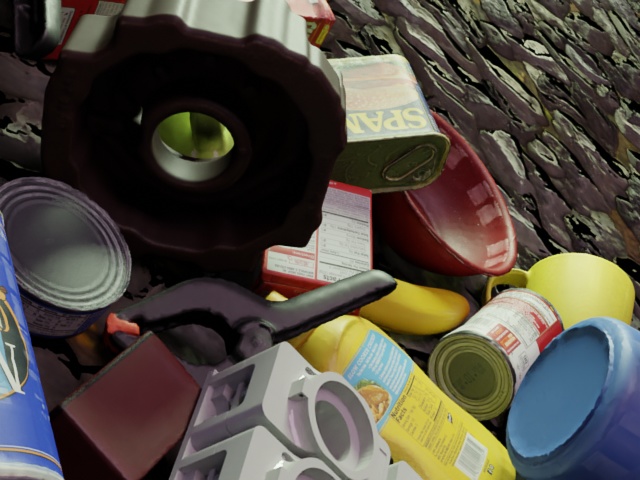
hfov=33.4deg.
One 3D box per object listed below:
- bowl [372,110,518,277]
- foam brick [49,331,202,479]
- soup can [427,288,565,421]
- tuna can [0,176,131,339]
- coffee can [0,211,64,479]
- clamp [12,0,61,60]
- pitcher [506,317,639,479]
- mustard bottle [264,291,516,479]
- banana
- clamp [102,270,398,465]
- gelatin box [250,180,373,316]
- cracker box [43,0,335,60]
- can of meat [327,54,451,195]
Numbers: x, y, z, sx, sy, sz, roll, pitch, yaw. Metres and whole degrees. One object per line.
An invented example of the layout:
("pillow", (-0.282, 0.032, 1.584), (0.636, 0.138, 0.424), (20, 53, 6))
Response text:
("bowl", (0.084, -0.030, 0.842), (0.162, 0.055, 0.162), (34, 37, -30))
("foam brick", (-0.101, 0.092, 0.525), (0.051, 0.053, 0.078), (47, 35, 0))
("soup can", (0.129, 0.082, 0.775), (0.068, 0.069, 0.102), (53, 34, 8))
("tuna can", (-0.147, 0.010, 0.574), (0.086, 0.034, 0.086), (29, 38, -26))
("coffee can", (-0.169, 0.057, 0.440), (0.102, 0.103, 0.140), (8, 50, -43))
("clamp", (-0.175, -0.210, 0.607), (0.164, 0.036, 0.210), (54, 26, -25))
("pitcher", (0.232, 0.158, 0.642), (0.242, 0.145, 0.149), (32, 24, -14))
("mustard bottle", (0.034, 0.103, 0.656), (0.191, 0.058, 0.096), (45, 36, -4))
("banana", (0.038, 0.031, 0.753), (0.197, 0.037, 0.069), (27, 40, -27))
("clamp", (-0.033, 0.072, 0.589), (0.171, 0.039, 0.120), (0, 59, -13))
("gelatin box", (-0.005, 0.001, 0.689), (0.073, 0.030, 0.089), (13, 53, -14))
("cracker box", (-0.114, -0.203, 0.761), (0.213, 0.072, 0.164), (-1, 55, -34))
("can of meat", (0.029, -0.081, 0.747), (0.102, 0.057, 0.084), (-7, 54, -16))
